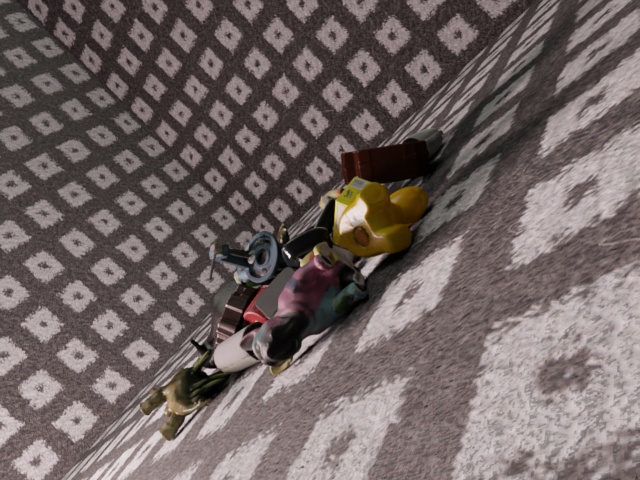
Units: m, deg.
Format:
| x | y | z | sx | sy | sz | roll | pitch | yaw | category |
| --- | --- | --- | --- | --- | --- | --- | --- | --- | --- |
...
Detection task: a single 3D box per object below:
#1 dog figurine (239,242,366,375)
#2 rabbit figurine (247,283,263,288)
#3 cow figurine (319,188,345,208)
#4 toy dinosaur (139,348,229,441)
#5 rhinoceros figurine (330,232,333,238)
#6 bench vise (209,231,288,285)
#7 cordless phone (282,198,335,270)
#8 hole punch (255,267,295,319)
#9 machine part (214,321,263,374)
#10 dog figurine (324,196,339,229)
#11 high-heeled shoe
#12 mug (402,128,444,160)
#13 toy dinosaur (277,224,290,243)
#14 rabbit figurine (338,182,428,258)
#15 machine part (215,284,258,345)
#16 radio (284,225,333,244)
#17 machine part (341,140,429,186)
| x | y | z | sx | sy | sz | roll | pitch | yaw | category |
| --- | --- | --- | --- | --- | --- | --- | --- | --- | --- |
| -0.033 | 0.119 | 0.899 | 0.219 | 0.108 | 0.191 | -47 | 7 | 10 | dog figurine |
| -0.150 | 0.133 | 1.472 | 0.170 | 0.159 | 0.121 | -25 | 6 | 29 | rabbit figurine |
| 0.076 | -0.112 | 1.574 | 0.127 | 0.085 | 0.195 | 0 | 5 | 41 | cow figurine |
| -0.305 | 0.345 | 1.228 | 0.198 | 0.105 | 0.471 | -43 | 10 | -10 | toy dinosaur |
| -0.001 | 0.053 | 1.243 | 0.190 | 0.073 | 0.112 | -45 | 7 | 0 | rhinoceros figurine |
| -0.169 | 0.045 | 1.260 | 0.224 | 0.240 | 0.129 | -9 | 73 | 42 | bench vise |
| -0.002 | -0.018 | 1.125 | 0.146 | 0.089 | 0.184 | 72 | -142 | -67 | cordless phone |
| -0.051 | 0.133 | 1.085 | 0.142 | 0.092 | 0.116 | -44 | 35 | -9 | hole punch |
| -0.160 | 0.229 | 1.127 | 0.079 | 0.079 | 0.243 | -50 | 7 | -37 | machine part |
| 0.130 | -0.094 | 1.302 | 0.190 | 0.121 | 0.173 | -29 | 29 | -37 | dog figurine |
| -0.240 | 0.222 | 1.415 | 0.086 | 0.145 | 0.249 | 25 | 71 | 45 | high-heeled shoe |
| 0.277 | -0.255 | 1.395 | 0.107 | 0.081 | 0.109 | -39 | -3 | -39 | mug |
| -0.197 | 0.143 | 1.802 | 0.405 | 0.131 | 0.192 | -53 | 7 | -10 | toy dinosaur |
| 0.123 | -0.033 | 0.954 | 0.173 | 0.122 | 0.162 | -33 | -11 | -33 | rabbit figurine |
| -0.197 | 0.193 | 1.322 | 0.179 | 0.056 | 0.179 | 19 | -90 | -79 | machine part |
| -0.003 | -0.004 | 1.393 | 0.229 | 0.073 | 0.131 | -33 | 0 | -30 | radio |
| 0.154 | -0.182 | 1.296 | 0.201 | 0.087 | 0.201 | -9 | 7 | 2 | machine part |
